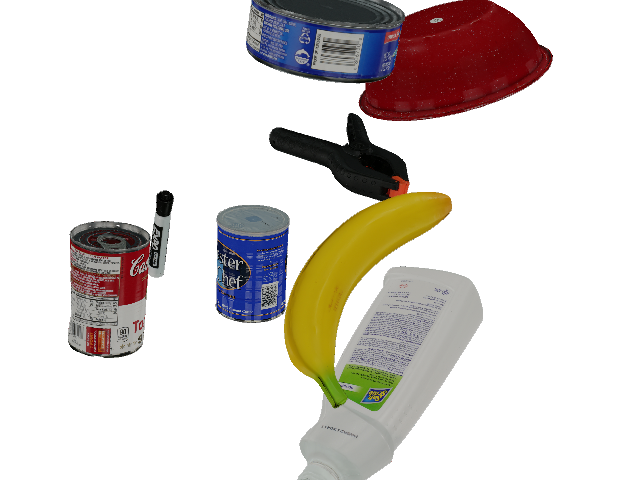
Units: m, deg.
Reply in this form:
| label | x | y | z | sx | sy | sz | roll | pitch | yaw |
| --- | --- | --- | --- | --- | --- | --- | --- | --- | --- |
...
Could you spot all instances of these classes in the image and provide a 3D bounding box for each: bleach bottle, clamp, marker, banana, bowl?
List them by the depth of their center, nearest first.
| label | x | y | z | sx | sy | sz | roll | pitch | yaw |
| --- | --- | --- | --- | --- | --- | --- | --- | --- | --- |
| banana | 0.025 | 0.025 | 0.743 | 0.069 | 0.197 | 0.037 | 35 | -33 | -4 |
| bowl | 0.102 | -0.154 | 0.866 | 0.162 | 0.055 | 0.162 | -15 | 24 | 7 |
| bleach bottle | 0.049 | 0.125 | 0.934 | 0.103 | 0.068 | 0.250 | 5 | 40 | 36 |
| clamp | 0.026 | -0.087 | 1.133 | 0.120 | 0.039 | 0.172 | -15 | 36 | -23 |
| marker | -0.177 | -0.007 | 1.178 | 0.020 | 0.121 | 0.020 | 8 | 42 | -8 |

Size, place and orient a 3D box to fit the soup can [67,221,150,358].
| label | x | y | z | sx | sy | sz | roll | pitch | yaw |
| --- | --- | --- | --- | --- | --- | --- | --- | --- | --- |
| soup can | -0.184 | 0.043 | 0.925 | 0.068 | 0.102 | 0.068 | 6 | 20 | -2 |

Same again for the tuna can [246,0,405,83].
| label | x | y | z | sx | sy | sz | roll | pitch | yaw |
| --- | --- | --- | --- | --- | --- | --- | --- | --- | --- |
| tuna can | 0.002 | -0.116 | 0.593 | 0.086 | 0.034 | 0.086 | 8 | 25 | -4 |

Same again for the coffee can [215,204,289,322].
| label | x | y | z | sx | sy | sz | roll | pitch | yaw |
| --- | --- | --- | --- | --- | --- | --- | --- | --- | --- |
| coffee can | -0.098 | 0.032 | 1.521 | 0.103 | 0.140 | 0.103 | 3 | 23 | -1 |
